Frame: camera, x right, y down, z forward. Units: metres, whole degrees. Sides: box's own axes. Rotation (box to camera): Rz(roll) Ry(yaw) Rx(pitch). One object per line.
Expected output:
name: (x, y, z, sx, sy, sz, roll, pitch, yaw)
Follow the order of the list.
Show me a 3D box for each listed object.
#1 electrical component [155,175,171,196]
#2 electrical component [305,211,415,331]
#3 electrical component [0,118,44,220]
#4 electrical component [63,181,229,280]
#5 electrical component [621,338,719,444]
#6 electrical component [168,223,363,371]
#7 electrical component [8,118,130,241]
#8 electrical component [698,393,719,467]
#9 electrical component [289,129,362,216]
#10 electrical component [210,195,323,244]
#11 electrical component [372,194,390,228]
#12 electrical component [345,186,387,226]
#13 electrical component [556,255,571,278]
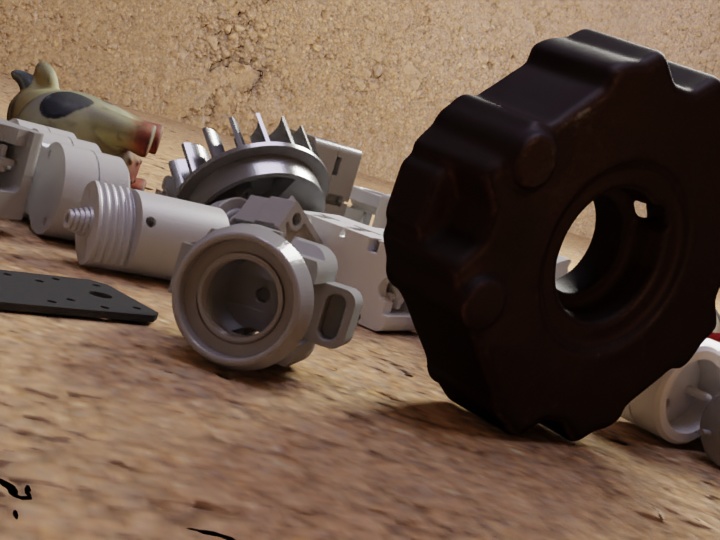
electrical component: (-0.106, -0.041, 0.752, 0.081, 0.042, 0.064, 21, 12, 33)
electrical component: (0.000, 0.000, 0.645, 0.089, 0.050, 0.056, 21, 10, 33)
electrical component: (-0.220, -0.058, 0.564, 0.089, 0.055, 0.050, 20, 8, 26)
electrical component: (-0.113, -0.019, 0.557, 0.081, 0.043, 0.043, 11, 9, -35)
electrical component: (0.182, 0.062, 0.586, 0.138, 0.052, 0.074, 13, 8, -33)
electrical component: (-0.043, 0.011, 0.440, 0.078, 0.058, 0.057, 18, 4, 10)
electrical component: (-0.193, -0.056, 0.623, 0.074, 0.052, 0.138, 12, 9, -35)
electrical component: (0.204, 0.081, 0.532, 0.078, 0.040, 0.040, 12, 9, -36)
electrical component: (-0.045, -0.066, 0.890, 0.056, 0.089, 0.050, 11, 9, -37)
electrical component: (-0.061, -0.015, 0.613, 0.055, 0.066, 0.048, 13, -32, 36)
electrical component: (0.058, -0.022, 0.909, 0.096, 0.061, 0.061, 13, 8, -27)
electrical component: (0.010, -0.041, 0.956, 0.078, 0.057, 0.058, 18, 7, 8)
electrical component: (0.078, 0.010, 0.670, 0.063, 0.078, 0.121, -16, 16, -14)
